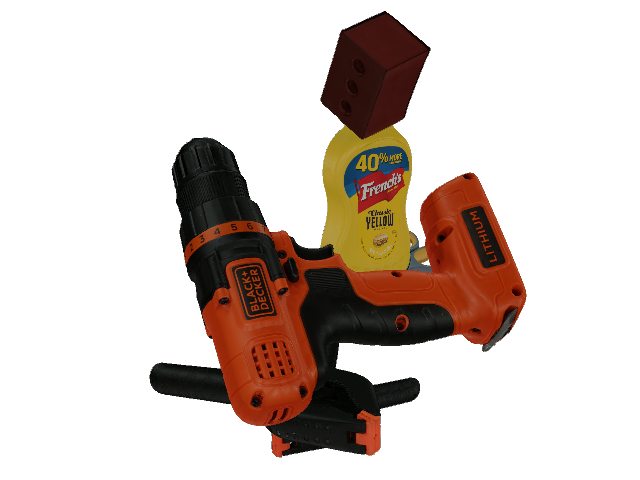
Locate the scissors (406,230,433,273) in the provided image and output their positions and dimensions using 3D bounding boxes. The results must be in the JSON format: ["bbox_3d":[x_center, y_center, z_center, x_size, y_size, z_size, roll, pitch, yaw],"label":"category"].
[{"bbox_3d":[0.079,0.023,1.264,0.201,0.016,0.096,-10,41,-44],"label":"scissors"}]

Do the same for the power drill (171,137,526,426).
[{"bbox_3d":[0.013,0.009,0.635,0.187,0.184,0.057,-9,-28,-18],"label":"power drill"}]

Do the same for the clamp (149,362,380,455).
[{"bbox_3d":[-0.015,0.116,0.860,0.164,0.036,0.210,-18,23,-40],"label":"clamp"}]

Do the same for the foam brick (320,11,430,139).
[{"bbox_3d":[0.041,-0.128,0.832,0.051,0.053,0.078,-32,-25,-33],"label":"foam brick"}]

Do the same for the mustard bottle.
[{"bbox_3d":[0.048,-0.058,1.073,0.096,0.192,0.058,-8,18,-29],"label":"mustard bottle"}]

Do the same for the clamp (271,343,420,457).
[{"bbox_3d":[0.004,0.159,1.087,0.171,0.039,0.120,-23,33,-36],"label":"clamp"}]
